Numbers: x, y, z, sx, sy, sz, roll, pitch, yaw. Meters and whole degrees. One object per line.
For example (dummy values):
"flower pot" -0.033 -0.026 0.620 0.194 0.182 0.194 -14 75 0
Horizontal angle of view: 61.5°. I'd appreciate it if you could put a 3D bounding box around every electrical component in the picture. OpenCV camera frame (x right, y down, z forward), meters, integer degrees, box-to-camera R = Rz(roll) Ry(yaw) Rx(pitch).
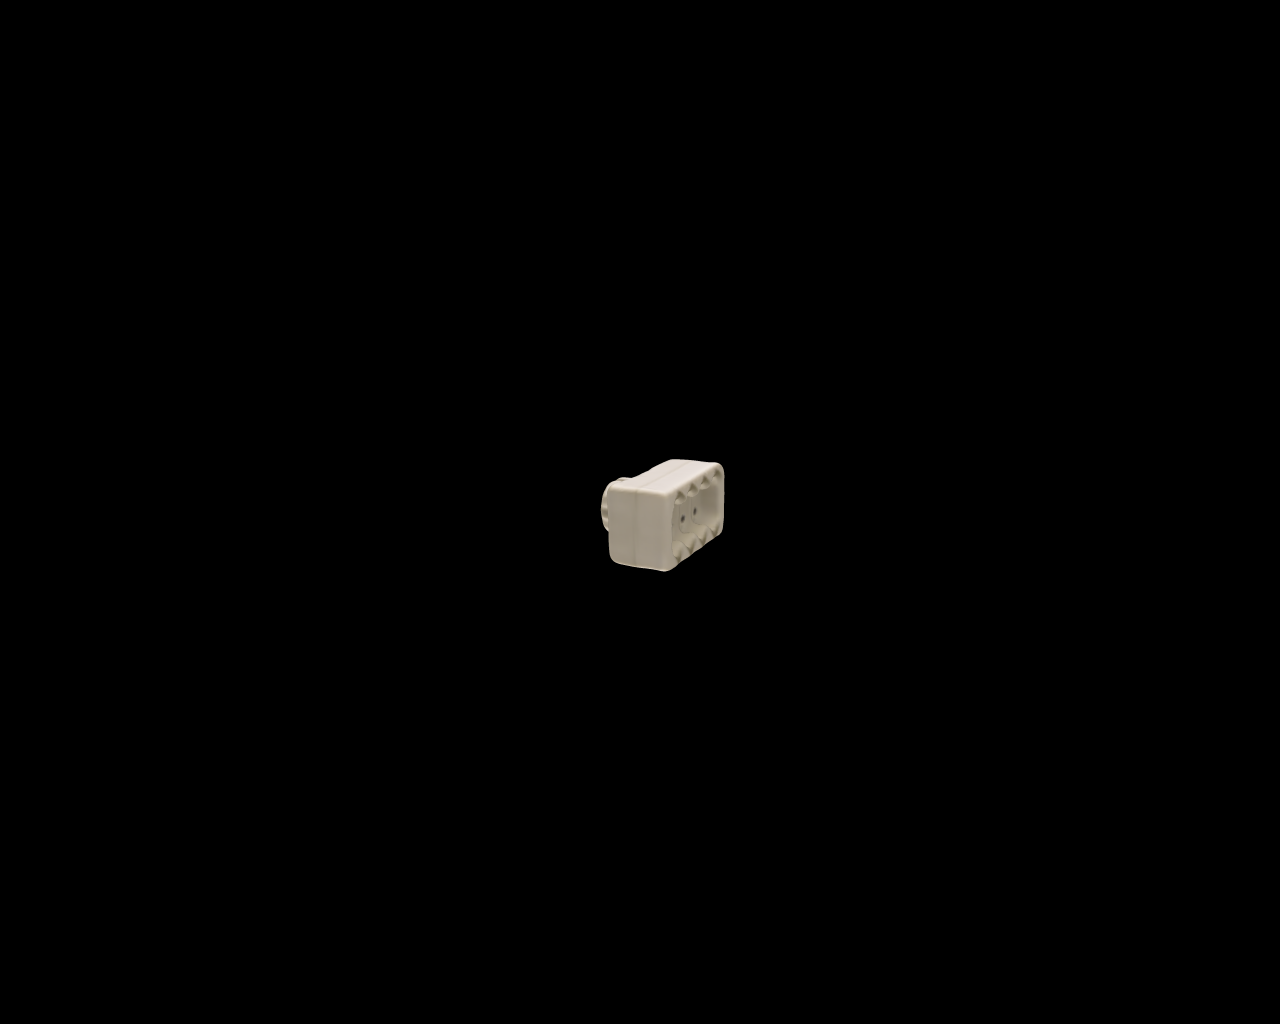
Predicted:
"electrical component" 0.001 -0.003 0.650 0.076 0.047 0.083 8 18 27
